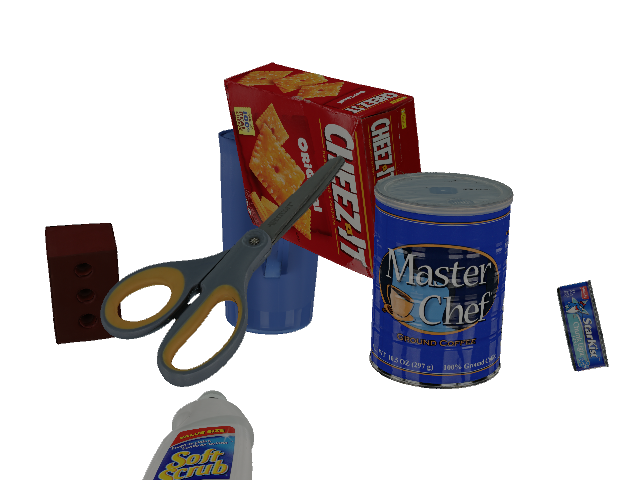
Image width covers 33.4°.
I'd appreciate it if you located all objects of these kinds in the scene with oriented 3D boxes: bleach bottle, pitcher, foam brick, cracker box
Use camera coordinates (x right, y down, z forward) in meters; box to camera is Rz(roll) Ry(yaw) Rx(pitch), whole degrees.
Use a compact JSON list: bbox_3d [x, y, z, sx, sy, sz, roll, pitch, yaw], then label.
[{"bbox_3d":[-0.109,0.205,0.905,0.102,0.068,0.251,-2,23,0],"label":"bleach bottle"},{"bbox_3d":[-0.059,-0.012,1.285,0.145,0.243,0.148,12,16,37],"label":"pitcher"},{"bbox_3d":[-0.184,0.032,0.830,0.053,0.078,0.051,-6,27,-13],"label":"foam brick"},{"bbox_3d":[0.002,-0.069,1.018,0.072,0.164,0.214,-25,30,-30],"label":"cracker box"}]

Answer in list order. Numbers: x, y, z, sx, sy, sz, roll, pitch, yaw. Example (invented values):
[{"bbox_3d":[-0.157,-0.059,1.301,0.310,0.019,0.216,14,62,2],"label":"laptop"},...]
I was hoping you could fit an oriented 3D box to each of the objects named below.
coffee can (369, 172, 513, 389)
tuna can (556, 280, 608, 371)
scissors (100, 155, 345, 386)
[{"bbox_3d":[0.090,0.028,0.812,0.103,0.140,0.103,1,17,0],"label":"coffee can"},{"bbox_3d":[0.255,0.084,1.041,0.034,0.086,0.086,-12,-3,13],"label":"tuna can"},{"bbox_3d":[-0.061,0.005,0.653,0.096,0.016,0.201,12,48,15],"label":"scissors"}]
